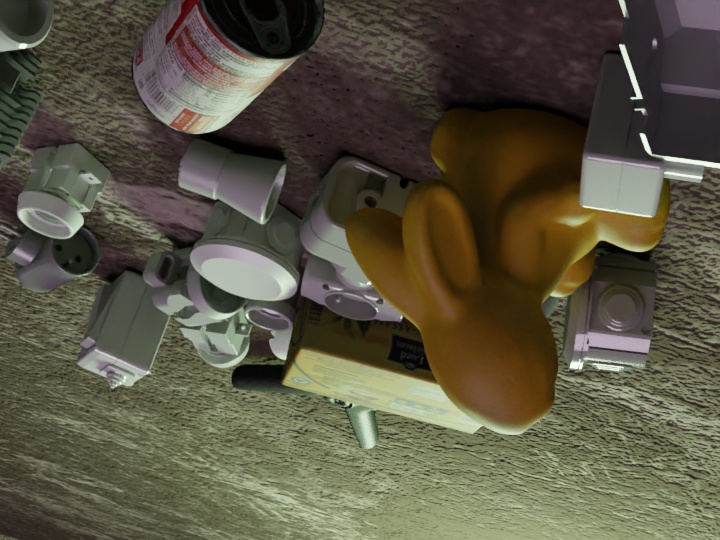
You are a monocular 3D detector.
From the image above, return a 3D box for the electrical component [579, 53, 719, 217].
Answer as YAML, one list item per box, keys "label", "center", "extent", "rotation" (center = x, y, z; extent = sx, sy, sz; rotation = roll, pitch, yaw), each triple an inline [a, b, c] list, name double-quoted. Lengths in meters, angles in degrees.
- label: "electrical component"
  center: [0.154, -0.065, 0.537]
  extent: [0.077, 0.065, 0.047]
  rotation: [10, 153, 14]

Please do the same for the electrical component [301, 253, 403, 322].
- label: "electrical component"
  center: [0.000, 0.000, 0.775]
  extent: [0.077, 0.044, 0.079]
  rotation: [15, 154, 3]

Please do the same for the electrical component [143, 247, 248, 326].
- label: "electrical component"
  center: [-0.124, 0.012, 0.857]
  extent: [0.057, 0.058, 0.078]
  rotation: [-8, 144, 45]

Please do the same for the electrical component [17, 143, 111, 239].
- label: "electrical component"
  center: [-0.217, -0.057, 0.777]
  extent: [0.066, 0.055, 0.048]
  rotation: [-2, 148, 33]

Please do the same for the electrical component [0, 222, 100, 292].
- label: "electrical component"
  center: [-0.269, -0.017, 0.897]
  extent: [0.079, 0.043, 0.077]
  rotation: [33, 150, -29]

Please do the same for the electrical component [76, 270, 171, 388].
- label: "electrical component"
  center: [-0.210, 0.056, 0.946]
  extent: [0.061, 0.096, 0.062]
  rotation: [27, 152, -20]

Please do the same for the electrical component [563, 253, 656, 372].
- label: "electrical component"
  center: [0.161, 0.027, 0.698]
  extent: [0.051, 0.080, 0.080]
  rotation: [6, 152, 9]

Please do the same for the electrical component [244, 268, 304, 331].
- label: "electrical component"
  center: [-0.066, 0.020, 0.849]
  extent: [0.040, 0.046, 0.040]
  rotation: [13, 154, 7]

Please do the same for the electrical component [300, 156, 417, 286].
- label: "electrical component"
  center: [0.013, -0.026, 0.706]
  extent: [0.095, 0.053, 0.059]
  rotation: [23, 153, -12]

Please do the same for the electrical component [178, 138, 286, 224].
- label: "electrical component"
  center: [-0.087, -0.061, 0.711]
  extent: [0.065, 0.044, 0.044]
  rotation: [20, 154, 3]

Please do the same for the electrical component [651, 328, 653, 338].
- label: "electrical component"
  center: [0.188, 0.045, 0.763]
  extent: [0.040, 0.040, 0.046]
  rotation: [7, 158, 18]

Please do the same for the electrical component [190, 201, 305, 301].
- label: "electrical component"
  center: [-0.079, -0.015, 0.784]
  extent: [0.080, 0.051, 0.080]
  rotation: [13, 154, 7]

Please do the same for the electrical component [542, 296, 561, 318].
- label: "electrical component"
  center: [0.090, 0.014, 0.756]
  extent: [0.099, 0.064, 0.099]
  rotation: [26, 161, 10]

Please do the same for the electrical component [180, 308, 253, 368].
- label: "electrical component"
  center: [-0.126, 0.055, 0.954]
  extent: [0.066, 0.048, 0.055]
  rotation: [7, 144, 18]

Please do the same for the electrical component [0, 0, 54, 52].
- label: "electrical component"
  center: [-0.235, -0.169, 0.571]
  extent: [0.074, 0.052, 0.138]
  rotation: [0, 150, 30]

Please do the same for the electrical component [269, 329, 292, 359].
- label: "electrical component"
  center: [-0.051, 0.059, 0.927]
  extent: [0.040, 0.040, 0.046]
  rotation: [33, 154, -30]
